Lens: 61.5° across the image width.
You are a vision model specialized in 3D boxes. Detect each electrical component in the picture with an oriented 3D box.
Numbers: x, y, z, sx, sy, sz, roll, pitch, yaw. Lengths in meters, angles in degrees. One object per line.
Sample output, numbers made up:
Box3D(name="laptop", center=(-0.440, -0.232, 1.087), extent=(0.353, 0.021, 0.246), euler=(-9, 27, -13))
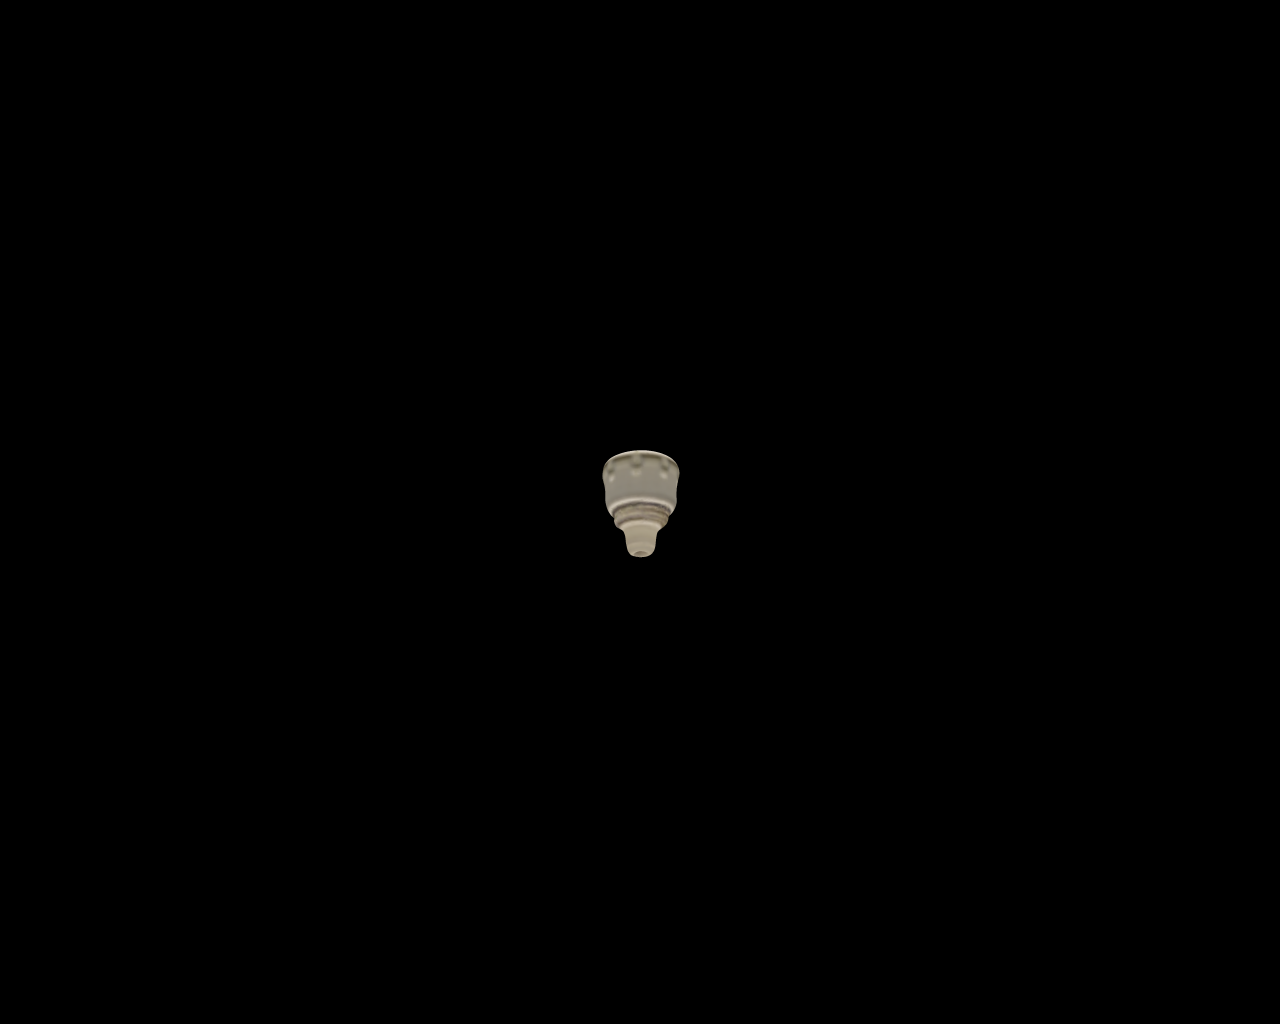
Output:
Box3D(name="electrical component", center=(0.001, -0.003, 0.650), extent=(0.048, 0.062, 0.048), euler=(0, -20, 0))
